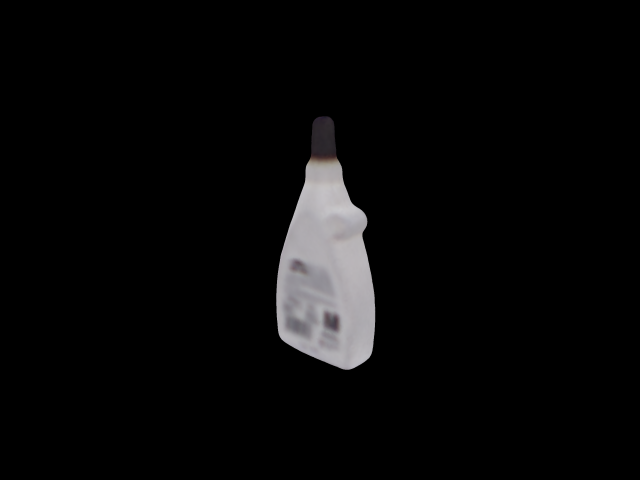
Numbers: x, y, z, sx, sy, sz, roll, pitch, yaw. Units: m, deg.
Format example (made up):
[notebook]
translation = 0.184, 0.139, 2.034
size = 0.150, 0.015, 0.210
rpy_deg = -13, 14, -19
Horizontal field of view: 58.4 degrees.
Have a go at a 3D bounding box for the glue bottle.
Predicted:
[glue bottle]
translation = 0.004, 0.001, 0.400
size = 0.077, 0.173, 0.037
rpy_deg = 17, 28, 37
